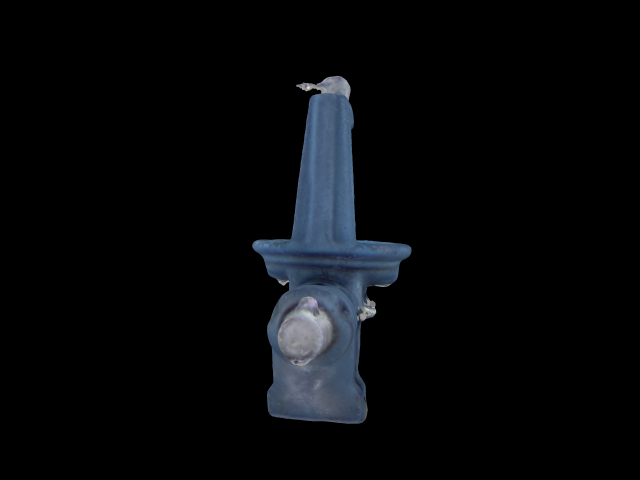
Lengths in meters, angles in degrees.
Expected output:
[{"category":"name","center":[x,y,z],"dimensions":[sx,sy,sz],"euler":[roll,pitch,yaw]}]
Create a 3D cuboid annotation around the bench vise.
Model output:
[{"category":"bench vise","center":[0.016,0.001,0.402],"dimensions":[0.121,0.220,0.207],"euler":[-3,18,-10]}]
